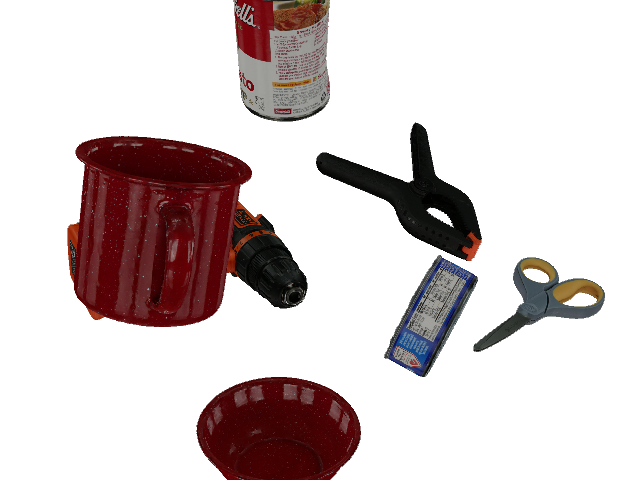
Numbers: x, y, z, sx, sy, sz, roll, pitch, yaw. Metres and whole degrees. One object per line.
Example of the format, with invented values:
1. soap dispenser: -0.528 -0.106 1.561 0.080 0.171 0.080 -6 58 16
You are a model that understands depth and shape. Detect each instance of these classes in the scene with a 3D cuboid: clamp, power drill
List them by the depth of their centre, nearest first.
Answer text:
1. power drill: -0.122 0.021 0.959 0.187 0.057 0.185 -8 26 -24
2. clamp: 0.103 -0.054 1.238 0.164 0.036 0.210 -15 52 -28

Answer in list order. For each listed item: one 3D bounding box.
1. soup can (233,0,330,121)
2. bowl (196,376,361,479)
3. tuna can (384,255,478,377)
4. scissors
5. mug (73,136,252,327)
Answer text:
1. soup can: -0.026 -0.144 0.754 0.068 0.102 0.068 -1 42 0
2. bowl: -0.041 0.205 1.060 0.162 0.055 0.162 1 30 -1
3. tuna can: 0.081 0.056 0.779 0.034 0.086 0.086 28 5 10
4. scissors: 0.180 0.054 0.974 0.201 0.016 0.096 -9 37 -38
5. mug: -0.084 -0.001 0.563 0.093 0.081 0.117 3 19 -22
